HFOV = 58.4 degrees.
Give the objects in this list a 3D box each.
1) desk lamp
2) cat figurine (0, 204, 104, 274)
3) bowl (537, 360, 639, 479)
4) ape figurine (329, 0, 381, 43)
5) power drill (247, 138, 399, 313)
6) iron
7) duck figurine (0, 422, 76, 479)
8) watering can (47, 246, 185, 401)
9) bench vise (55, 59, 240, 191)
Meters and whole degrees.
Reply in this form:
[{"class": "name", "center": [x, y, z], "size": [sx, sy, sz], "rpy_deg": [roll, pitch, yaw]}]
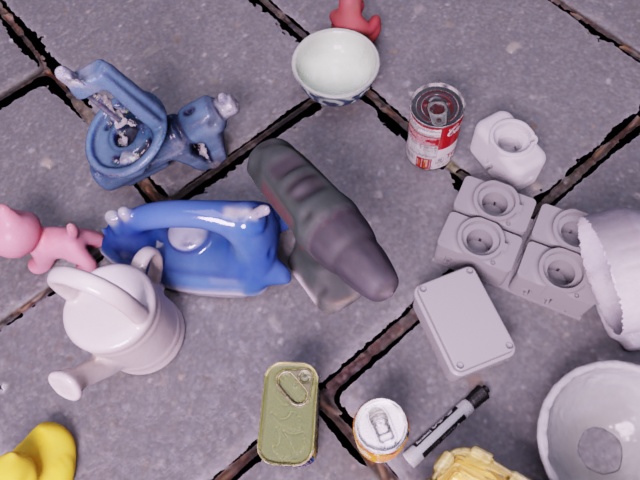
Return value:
[{"class": "desk lamp", "center": [0.354, 0.035, 0.585], "size": [0.203, 0.214, 0.118], "rpy_deg": [-10, 65, 0]}, {"class": "cat figurine", "center": [-0.350, -0.005, 0.706], "size": [0.127, 0.118, 0.067], "rpy_deg": [-1, 65, 4]}, {"class": "bowl", "center": [0.298, 0.213, 0.585], "size": [0.167, 0.075, 0.167], "rpy_deg": [-1, 65, 3]}, {"class": "ape figurine", "center": [0.048, -0.325, 0.838], "size": [0.077, 0.092, 0.076], "rpy_deg": [30, 71, 16]}, {"class": "power drill", "center": [0.006, 0.002, 0.628], "size": [0.076, 0.208, 0.229], "rpy_deg": [-34, 68, -11]}, {"class": "iron", "center": [-0.163, -0.008, 0.681], "size": [0.258, 0.141, 0.118], "rpy_deg": [1, 65, 4]}, {"class": "duck figurine", "center": [-0.312, 0.244, 0.607], "size": [0.077, 0.086, 0.104], "rpy_deg": [12, 67, 9]}, {"class": "watering can", "center": [-0.222, 0.084, 0.614], "size": [0.101, 0.194, 0.173], "rpy_deg": [-2, 65, 4]}, {"class": "bench vise", "center": [-0.216, -0.162, 0.712], "size": [0.207, 0.220, 0.121], "rpy_deg": [-35, 68, -11]}]
